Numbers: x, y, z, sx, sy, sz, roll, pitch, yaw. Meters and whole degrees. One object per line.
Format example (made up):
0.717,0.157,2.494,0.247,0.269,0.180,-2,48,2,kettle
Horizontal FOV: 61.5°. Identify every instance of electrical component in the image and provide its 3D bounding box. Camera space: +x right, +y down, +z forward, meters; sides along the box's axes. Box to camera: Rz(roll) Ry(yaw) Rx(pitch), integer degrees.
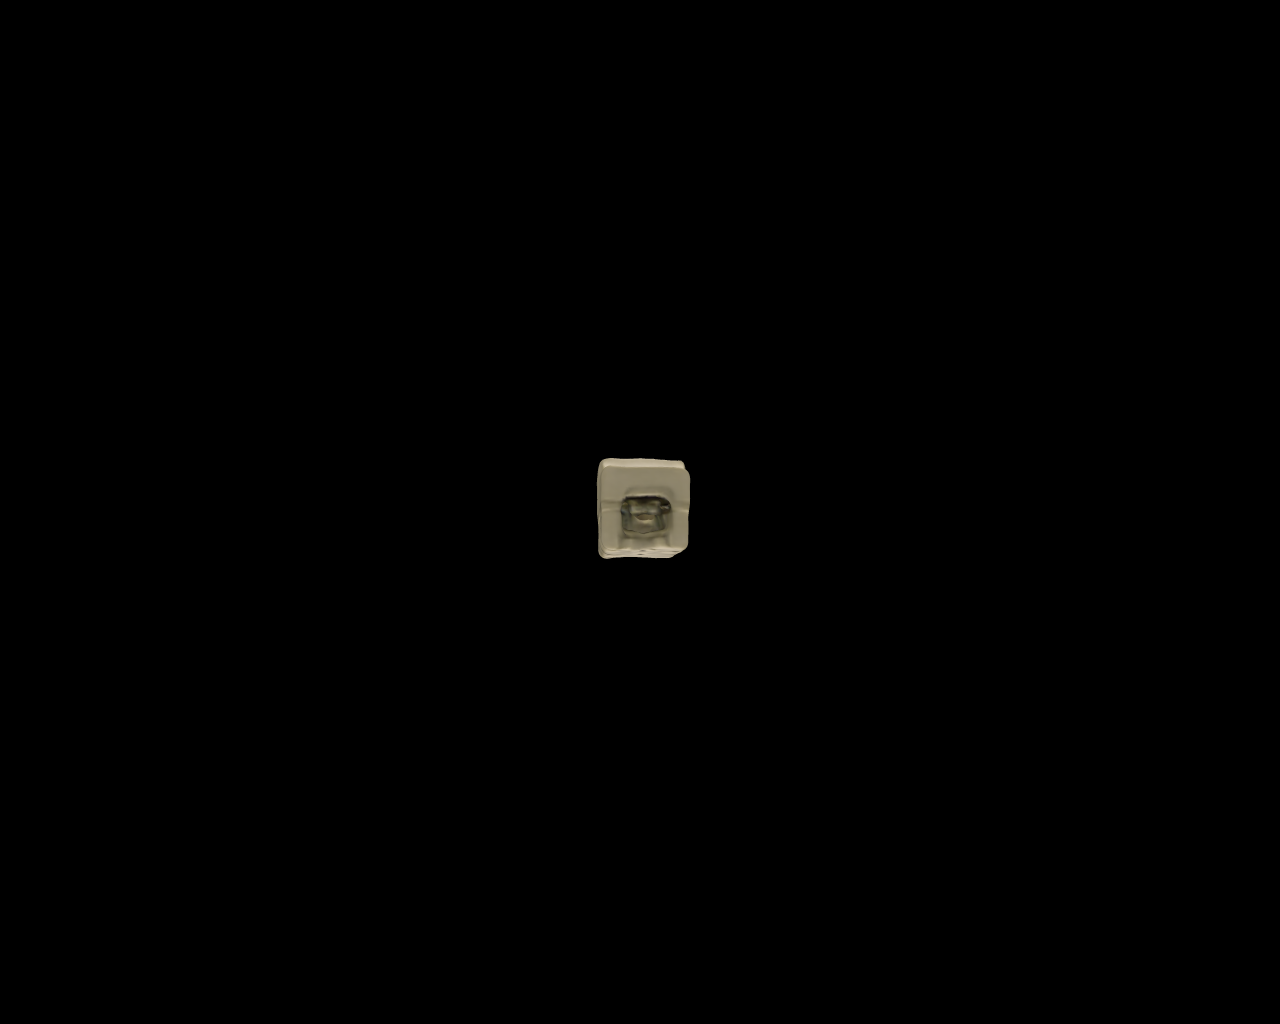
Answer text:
0.001,-0.003,0.650,0.050,0.055,0.089,0,-7,-4,electrical component
